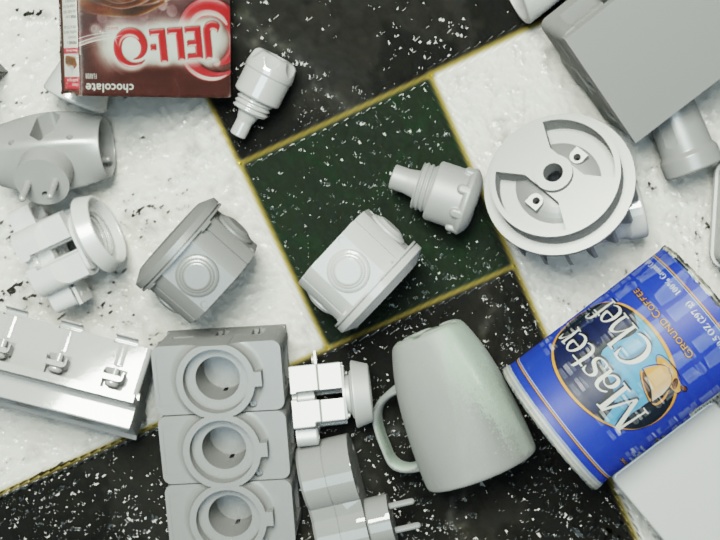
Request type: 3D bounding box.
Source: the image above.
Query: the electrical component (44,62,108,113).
[{"bbox_3d":[-0.186,-0.142,0.739,0.045,0.045,0.055,24,99,-2],"label":"electrical component"}]

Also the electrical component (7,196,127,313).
[{"bbox_3d":[-0.202,-0.017,0.754,0.057,0.058,0.078,-24,97,9],"label":"electrical component"}]

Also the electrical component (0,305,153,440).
[{"bbox_3d":[-0.211,0.072,0.762,0.121,0.078,0.063,14,71,0],"label":"electrical component"}]

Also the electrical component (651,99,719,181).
[{"bbox_3d":[0.220,-0.089,0.735,0.040,0.040,0.046,-22,92,6],"label":"electrical component"}]

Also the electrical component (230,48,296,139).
[{"bbox_3d":[-0.071,-0.120,0.744,0.035,0.035,0.061,28,102,-2],"label":"electrical component"}]

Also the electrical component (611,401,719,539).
[{"bbox_3d":[0.236,0.145,0.767,0.100,0.048,0.099,-40,96,8],"label":"electrical component"}]

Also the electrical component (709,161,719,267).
[{"bbox_3d":[0.300,-0.037,0.731,0.113,0.057,0.078,1,100,2],"label":"electrical component"}]

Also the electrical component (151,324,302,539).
[{"bbox_3d":[-0.094,0.120,0.770,0.089,0.061,0.150,-3,99,3],"label":"electrical component"}]

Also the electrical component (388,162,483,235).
[{"bbox_3d":[0.051,-0.055,0.745,0.062,0.048,0.048,19,100,6],"label":"electrical component"}]

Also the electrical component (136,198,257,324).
[{"bbox_3d":[-0.112,-0.007,0.742,0.051,0.080,0.080,42,98,-10],"label":"electrical component"}]

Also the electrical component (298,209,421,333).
[{"bbox_3d":[0.000,0.000,0.738,0.051,0.080,0.080,43,98,1],"label":"electrical component"}]

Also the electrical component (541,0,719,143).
[{"bbox_3d":[0.207,-0.170,0.702,0.150,0.061,0.089,-38,113,7],"label":"electrical component"}]

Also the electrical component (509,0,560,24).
[{"bbox_3d":[0.132,-0.199,0.720,0.065,0.044,0.044,-27,97,2],"label":"electrical component"}]

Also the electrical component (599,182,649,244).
[{"bbox_3d":[0.173,-0.037,0.745,0.046,0.040,0.040,-13,99,11],"label":"electrical component"}]

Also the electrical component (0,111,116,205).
[{"bbox_3d":[-0.214,-0.071,0.737,0.077,0.079,0.043,-5,129,3],"label":"electrical component"}]

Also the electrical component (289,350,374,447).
[{"bbox_3d":[-0.020,0.090,0.768,0.055,0.048,0.066,-6,76,1],"label":"electrical component"}]

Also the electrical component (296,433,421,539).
[{"bbox_3d":[0.006,0.184,0.781,0.074,0.052,0.138,-14,99,4],"label":"electrical component"}]
